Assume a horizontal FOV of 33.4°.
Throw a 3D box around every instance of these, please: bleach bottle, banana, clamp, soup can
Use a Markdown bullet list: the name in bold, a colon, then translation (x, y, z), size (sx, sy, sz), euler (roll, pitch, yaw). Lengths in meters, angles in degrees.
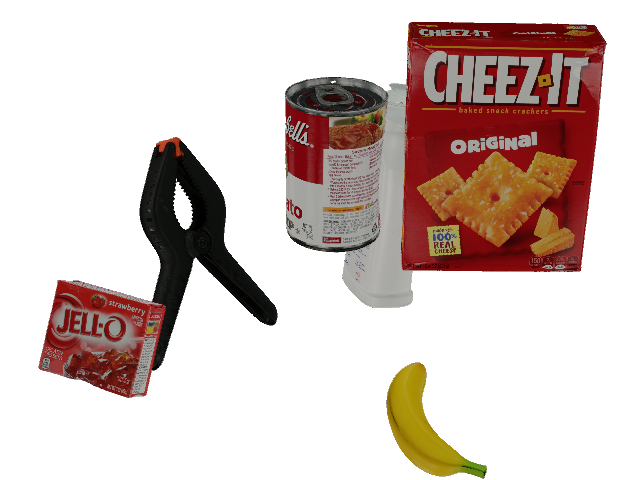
- **bleach bottle**: translation (0.080, -0.055, 1.243), size (0.068, 0.251, 0.103), euler (-2, 22, -22)
- **banana**: translation (0.102, 0.183, 1.088), size (0.069, 0.037, 0.198), euler (10, 24, -19)
- **clamp**: translation (-0.115, 0.007, 1.018), size (0.036, 0.210, 0.164), euler (-8, 0, 44)
- **soup can**: translation (0.010, -0.052, 0.723), size (0.068, 0.102, 0.068), euler (1, 28, -1)

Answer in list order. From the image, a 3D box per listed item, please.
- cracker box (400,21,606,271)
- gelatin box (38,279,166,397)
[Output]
- **cracker box**: translation (0.155, -0.079, 0.938), size (0.164, 0.214, 0.072), euler (1, 24, 3)
- **gelatin box**: translation (-0.171, 0.075, 0.829), size (0.089, 0.073, 0.030), euler (14, 1, 22)
